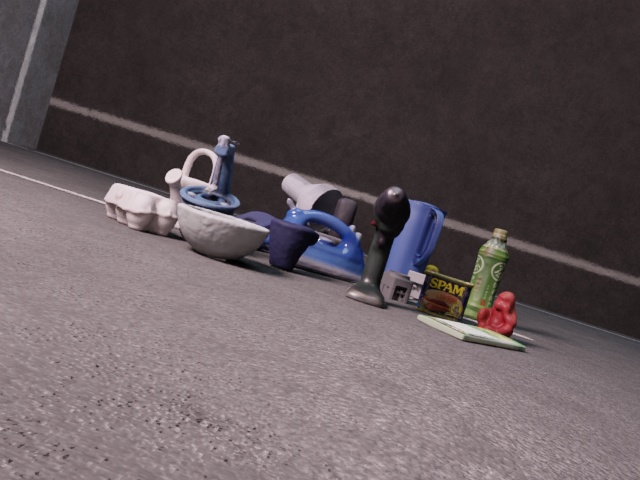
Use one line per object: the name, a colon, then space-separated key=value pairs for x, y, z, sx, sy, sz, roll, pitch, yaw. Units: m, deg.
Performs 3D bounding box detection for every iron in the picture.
iron: x=0.012 y=0.005 z=1.311 sx=0.259 sy=0.141 sz=0.118 roll=17 pitch=2 yaw=-20

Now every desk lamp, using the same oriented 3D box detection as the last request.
desk lamp: x=-0.056 y=-0.062 z=1.513 sx=0.202 sy=0.213 sz=0.118 roll=19 pitch=3 yaw=39

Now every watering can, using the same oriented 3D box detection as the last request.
watering can: x=-0.290 y=-0.118 z=1.325 sx=0.101 sy=0.194 sz=0.173 roll=17 pitch=2 yaw=2

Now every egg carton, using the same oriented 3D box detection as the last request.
egg carton: x=-0.342 y=-0.059 z=1.090 sx=0.149 sy=0.069 sz=0.108 roll=19 pitch=3 yaw=44

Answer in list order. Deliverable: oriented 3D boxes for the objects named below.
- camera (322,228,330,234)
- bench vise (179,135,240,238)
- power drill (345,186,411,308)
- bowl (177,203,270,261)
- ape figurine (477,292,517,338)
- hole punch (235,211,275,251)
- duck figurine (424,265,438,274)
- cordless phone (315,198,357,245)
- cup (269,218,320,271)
camera: x=0.070 y=0.029 z=1.698 sx=0.137 sy=0.101 sz=0.142 roll=16 pitch=3 yaw=-35
bench vise: x=-0.222 y=-0.104 z=1.186 sx=0.122 sy=0.220 sz=0.207 roll=17 pitch=2 yaw=-12
power drill: x=0.112 y=0.012 z=1.044 sx=0.075 sy=0.208 sz=0.230 roll=18 pitch=2 yaw=6
bowl: x=-0.177 y=-0.007 z=1.006 sx=0.167 sy=0.075 sz=0.167 roll=17 pitch=2 yaw=0
ape figurine: x=0.356 y=0.145 z=1.127 sx=0.076 sy=0.092 sz=0.077 roll=16 pitch=3 yaw=-33
hole punch: x=-0.168 y=-0.028 z=1.391 sx=0.108 sy=0.091 sz=0.101 roll=19 pitch=3 yaw=38
duck figurine: x=0.313 y=0.115 z=1.635 sx=0.077 sy=0.086 sz=0.105 roll=19 pitch=3 yaw=35
cordless phone: x=0.010 y=-0.023 z=1.419 sx=0.147 sy=0.185 sz=0.094 roll=17 pitch=2 yaw=-4
cup: x=-0.056 y=0.014 z=1.149 sx=0.118 sy=0.095 sz=0.091 roll=15 pitch=3 yaw=-43
